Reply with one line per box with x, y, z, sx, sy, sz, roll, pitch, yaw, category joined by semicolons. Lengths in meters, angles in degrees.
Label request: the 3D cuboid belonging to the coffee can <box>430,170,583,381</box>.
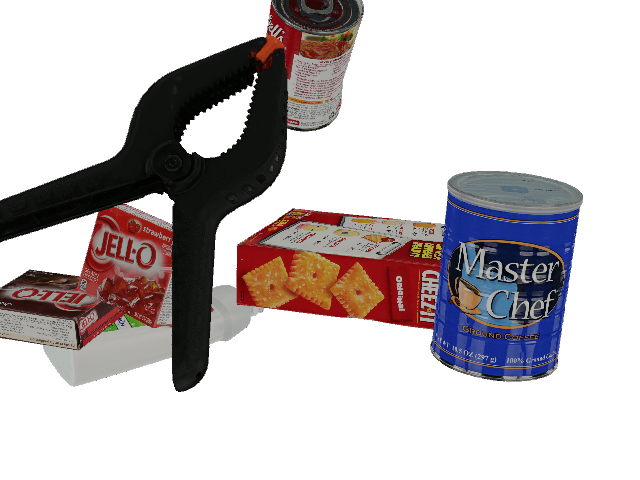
0.144;0.025;0.836;0.103;0.140;0.103;4;17;-1;coffee can

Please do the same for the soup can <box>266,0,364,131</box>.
-0.009;-0.141;0.810;0.068;0.068;0.102;0;-39;-11;soup can

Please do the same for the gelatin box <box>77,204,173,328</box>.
-0.139;0.017;0.808;0.089;0.073;0.030;22;9;33;gelatin box

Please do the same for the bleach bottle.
-0.183;0.093;1.224;0.250;0.068;0.103;-13;33;-31;bleach bottle

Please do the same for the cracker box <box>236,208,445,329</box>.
0.043;0.026;1.066;0.214;0.072;0.164;7;16;17;cracker box

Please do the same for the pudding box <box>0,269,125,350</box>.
-0.256;0.065;1.020;0.114;0.039;0.090;4;20;19;pudding box

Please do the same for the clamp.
-0.077;-0.028;0.613;0.165;0.210;0.036;39;-15;14;clamp
